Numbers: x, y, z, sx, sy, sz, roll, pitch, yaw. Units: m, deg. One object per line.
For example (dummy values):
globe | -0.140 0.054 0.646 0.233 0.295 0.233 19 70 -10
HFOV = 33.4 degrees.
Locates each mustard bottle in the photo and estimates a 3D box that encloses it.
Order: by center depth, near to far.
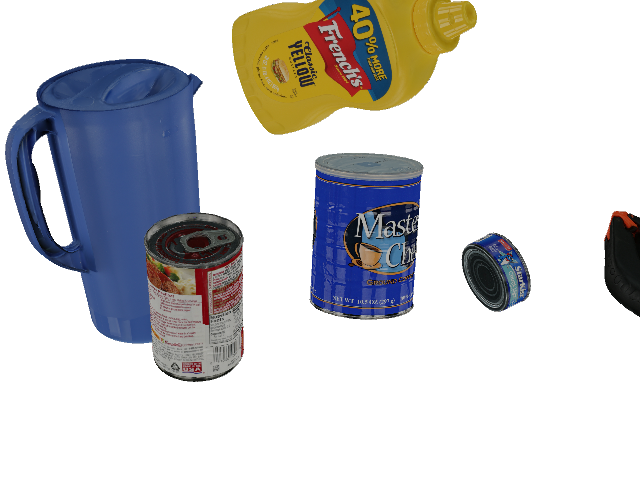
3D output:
mustard bottle | 0.026 -0.139 0.767 0.192 0.096 0.058 -9 13 39

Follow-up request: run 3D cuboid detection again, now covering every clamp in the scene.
clamp | 0.255 0.043 0.713 0.120 0.039 0.171 -2 45 -19

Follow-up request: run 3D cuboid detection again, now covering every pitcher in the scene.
pitcher | -0.177 -0.030 0.955 0.149 0.243 0.145 -1 27 5

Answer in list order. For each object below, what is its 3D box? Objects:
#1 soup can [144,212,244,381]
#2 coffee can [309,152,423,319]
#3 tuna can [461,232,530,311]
soup can | -0.088 0.041 0.758 0.068 0.102 0.068 1 32 -1
coffee can | 0.043 -0.007 1.027 0.103 0.140 0.103 2 15 -1
tuna can | 0.198 0.037 1.210 0.033 0.086 0.086 -24 9 -21
